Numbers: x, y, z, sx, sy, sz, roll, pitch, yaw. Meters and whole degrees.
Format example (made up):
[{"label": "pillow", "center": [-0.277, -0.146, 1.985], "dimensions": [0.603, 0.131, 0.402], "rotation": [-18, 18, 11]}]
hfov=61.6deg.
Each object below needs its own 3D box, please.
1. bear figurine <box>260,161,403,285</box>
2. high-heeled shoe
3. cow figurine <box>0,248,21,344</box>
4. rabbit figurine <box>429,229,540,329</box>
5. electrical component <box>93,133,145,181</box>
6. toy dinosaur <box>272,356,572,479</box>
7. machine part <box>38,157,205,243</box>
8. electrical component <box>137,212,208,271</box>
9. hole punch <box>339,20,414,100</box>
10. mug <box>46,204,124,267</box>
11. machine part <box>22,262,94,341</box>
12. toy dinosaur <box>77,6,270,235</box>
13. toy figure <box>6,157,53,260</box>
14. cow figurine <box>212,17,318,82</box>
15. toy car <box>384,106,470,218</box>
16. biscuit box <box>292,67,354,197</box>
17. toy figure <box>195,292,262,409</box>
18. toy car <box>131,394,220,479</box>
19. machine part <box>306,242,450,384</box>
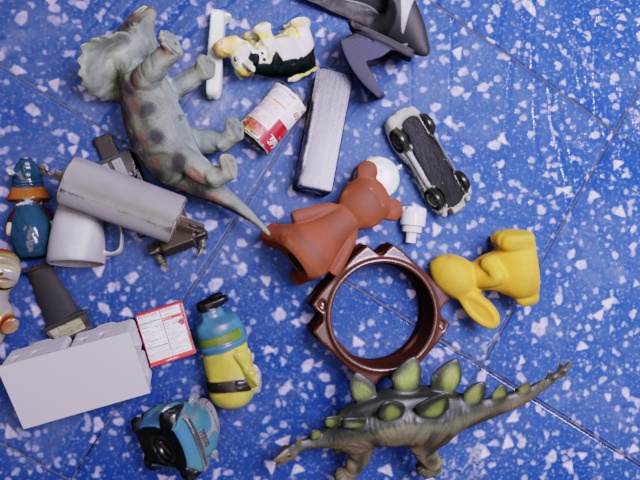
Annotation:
[{"label": "bear figurine", "center": [0.022, -0.028, 0.847], "dimensions": [0.196, 0.132, 0.120], "rotation": [-43, 103, -20]}, {"label": "high-heeled shoe", "center": [0.063, -0.376, 0.878], "dimensions": [0.145, 0.086, 0.249], "rotation": [-32, 76, -27]}, {"label": "cow figurine", "center": [-0.497, 0.100, 0.793], "dimensions": [0.085, 0.127, 0.194], "rotation": [17, 106, -47]}, {"label": "rabbit figurine", "center": [0.275, 0.061, 0.914], "dimensions": [0.173, 0.122, 0.162], "rotation": [-5, 99, 6]}, {"label": "electrical component", "center": [-0.323, -0.113, 0.849], "dimensions": [0.075, 0.048, 0.119], "rotation": [-21, 94, -8]}, {"label": "toy dinosaur", "center": [0.156, 0.275, 0.833], "dimensions": [0.472, 0.105, 0.198], "rotation": [-11, 129, -7]}, {"label": "machine part", "center": [-0.289, -0.057, 0.792], "dimensions": [0.243, 0.079, 0.079], "rotation": [20, 87, -13]}, {"label": "electrical component", "center": [-0.233, -0.001, 0.863], "dimensions": [0.102, 0.045, 0.078], "rotation": [-27, 64, -10]}, {"label": "hole punch", "center": [0.081, -0.289, 0.872], "dimensions": [0.116, 0.142, 0.092], "rotation": [30, 109, 2]}, {"label": "mug", "center": [-0.360, -0.015, 0.826], "dimensions": [0.110, 0.081, 0.107], "rotation": [-3, 81, -4]}, {"label": "machine part", "center": [-0.412, 0.099, 0.838], "dimensions": [0.084, 0.039, 0.138], "rotation": [-28, 95, 1]}, {"label": "toy dinosaur", "center": [-0.230, -0.167, 0.814], "dimensions": [0.192, 0.131, 0.404], "rotation": [-17, 97, 27]}, {"label": "toy figure", "center": [-0.448, -0.048, 0.824], "dimensions": [0.058, 0.064, 0.154], "rotation": [-9, 85, 29]}, {"label": "cow figurine", "center": [-0.085, -0.294, 0.863], "dimensions": [0.167, 0.068, 0.098], "rotation": [-22, 106, -22]}, {"label": "toy car", "center": [0.185, -0.133, 0.917], "dimensions": [0.073, 0.056, 0.201], "rotation": [-33, 95, -13]}, {"label": "biscuit box", "center": [0.003, -0.175, 0.889], "dimensions": [0.063, 0.059, 0.202], "rotation": [12, 87, -9]}, {"label": "toy figure", "center": [-0.152, 0.177, 0.853], "dimensions": [0.089, 0.082, 0.180], "rotation": [-20, 97, 3]}, {"label": "toy car", "center": [-0.209, 0.293, 0.826], "dimensions": [0.103, 0.162, 0.109], "rotation": [-23, 94, -50]}, {"label": "machine part", "center": [0.095, 0.119, 0.885], "dimensions": [0.201, 0.087, 0.201], "rotation": [44, 85, -6]}]
